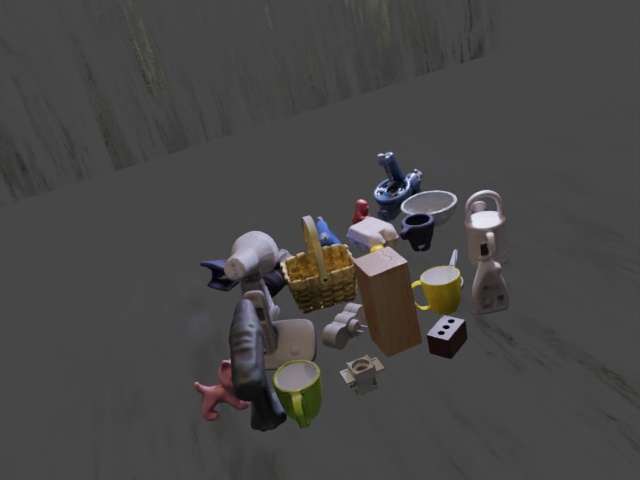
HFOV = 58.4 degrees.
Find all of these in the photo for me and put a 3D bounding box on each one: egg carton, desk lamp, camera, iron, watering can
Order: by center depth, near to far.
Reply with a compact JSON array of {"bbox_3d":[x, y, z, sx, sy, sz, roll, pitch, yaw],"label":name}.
[{"bbox_3d":[-0.169,0.107,1.428,0.117,0.214,0.203,-7,27,14],"label":"desk lamp"},{"bbox_3d":[0.415,-0.038,1.449,0.101,0.194,0.172,-19,26,-11],"label":"watering can"},{"bbox_3d":[-0.137,0.092,1.571,0.142,0.101,0.137,2,30,30],"label":"camera"},{"bbox_3d":[0.015,0.006,1.622,0.118,0.142,0.258,-15,26,-1],"label":"iron"},{"bbox_3d":[0.154,-0.011,1.669,0.107,0.069,0.149,-27,29,-25],"label":"egg carton"}]

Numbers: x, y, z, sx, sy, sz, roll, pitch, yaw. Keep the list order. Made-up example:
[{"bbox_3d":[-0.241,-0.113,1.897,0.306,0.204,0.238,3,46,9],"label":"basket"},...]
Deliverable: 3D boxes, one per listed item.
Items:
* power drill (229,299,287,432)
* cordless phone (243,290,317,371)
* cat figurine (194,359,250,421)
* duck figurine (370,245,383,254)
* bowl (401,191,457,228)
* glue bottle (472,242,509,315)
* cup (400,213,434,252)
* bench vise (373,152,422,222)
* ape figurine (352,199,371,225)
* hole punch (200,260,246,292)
[{"bbox_3d":[-0.126,0.254,1.116,0.075,0.209,0.229,-14,26,-1],"label":"power drill"},{"bbox_3d":[-0.090,0.190,1.253,0.147,0.185,0.094,-10,26,9],"label":"cordless phone"},{"bbox_3d":[-0.195,0.293,1.177,0.128,0.118,0.067,-19,26,-9],"label":"cat figurine"},{"bbox_3d":[0.160,0.053,1.517,0.077,0.086,0.105,11,36,42],"label":"duck figurine"},{"bbox_3d":[0.330,-0.082,1.717,0.167,0.075,0.167,-11,26,6],"label":"bowl"},{"bbox_3d":[0.369,0.081,1.257,0.078,0.173,0.037,-12,26,5],"label":"glue bottle"},{"bbox_3d":[0.267,-0.010,1.580,0.091,0.095,0.118,14,38,44],"label":"cup"},{"bbox_3d":[0.238,-0.191,1.816,0.121,0.220,0.208,2,30,30],"label":"bench vise"},{"bbox_3d":[0.135,-0.083,1.797,0.076,0.092,0.078,-5,27,19],"label":"ape figurine"},{"bbox_3d":[-0.279,0.086,1.666,0.108,0.091,0.101,9,34,39],"label":"hole punch"}]
